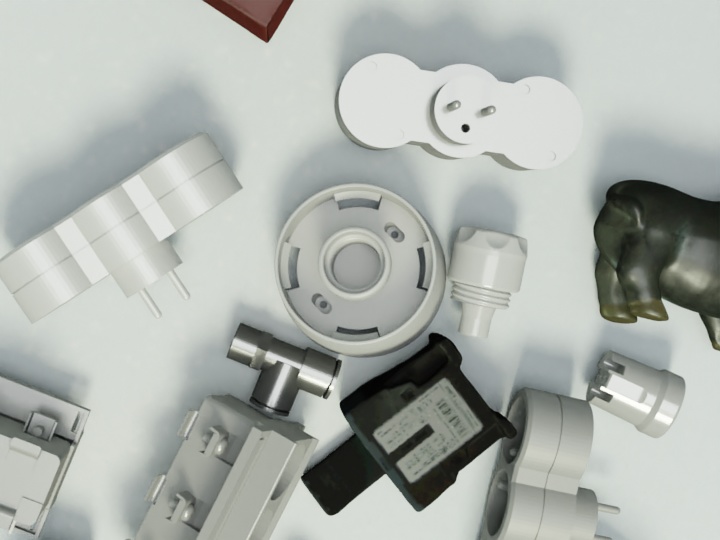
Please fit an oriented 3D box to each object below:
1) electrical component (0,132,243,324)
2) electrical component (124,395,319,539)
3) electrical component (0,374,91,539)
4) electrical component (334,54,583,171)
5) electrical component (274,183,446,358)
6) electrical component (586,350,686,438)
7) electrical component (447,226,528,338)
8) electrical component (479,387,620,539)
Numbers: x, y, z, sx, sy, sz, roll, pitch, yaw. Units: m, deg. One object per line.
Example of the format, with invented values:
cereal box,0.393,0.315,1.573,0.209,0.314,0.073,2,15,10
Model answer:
electrical component,-0.123,-0.009,0.596,0.138,0.052,0.073,-33,96,-2
electrical component,-0.083,0.135,0.603,0.063,0.079,0.121,27,91,15
electrical component,-0.222,0.093,0.588,0.121,0.063,0.078,23,91,-6
electrical component,0.057,-0.088,0.597,0.138,0.074,0.052,7,93,-6
electrical component,0.000,0.000,0.615,0.099,0.064,0.099,0,84,4
electrical component,0.162,0.072,0.636,0.046,0.040,0.040,24,91,0
electrical component,0.071,0.007,0.620,0.043,0.043,0.062,11,94,-6
electrical component,0.115,0.143,0.629,0.074,0.052,0.138,13,92,-7
